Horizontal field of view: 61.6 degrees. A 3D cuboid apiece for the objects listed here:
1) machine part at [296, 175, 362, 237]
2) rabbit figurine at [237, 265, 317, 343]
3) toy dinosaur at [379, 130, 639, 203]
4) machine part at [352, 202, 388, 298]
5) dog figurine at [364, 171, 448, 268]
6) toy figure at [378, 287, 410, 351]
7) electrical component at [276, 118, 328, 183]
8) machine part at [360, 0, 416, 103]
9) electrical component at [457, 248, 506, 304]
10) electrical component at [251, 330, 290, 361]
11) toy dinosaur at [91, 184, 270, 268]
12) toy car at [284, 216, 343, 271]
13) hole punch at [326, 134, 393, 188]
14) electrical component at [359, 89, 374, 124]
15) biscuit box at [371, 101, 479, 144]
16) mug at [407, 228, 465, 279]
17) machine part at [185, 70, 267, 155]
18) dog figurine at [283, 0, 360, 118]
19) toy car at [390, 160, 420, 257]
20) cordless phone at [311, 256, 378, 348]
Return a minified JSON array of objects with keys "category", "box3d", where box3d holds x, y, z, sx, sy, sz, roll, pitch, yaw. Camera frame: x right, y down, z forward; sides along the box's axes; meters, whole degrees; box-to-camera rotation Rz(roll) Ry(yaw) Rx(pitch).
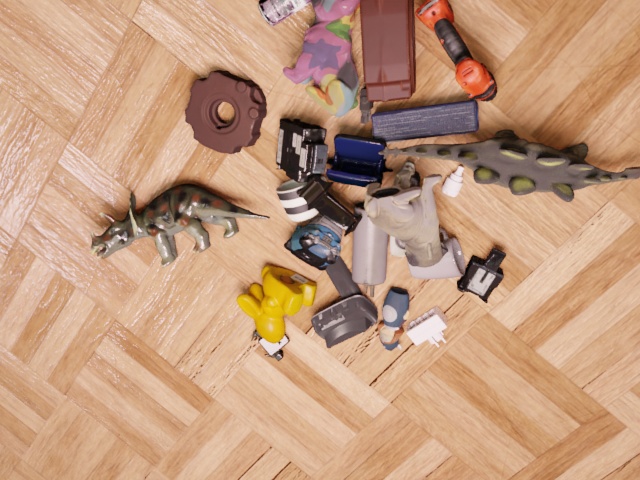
[{"category":"machine part","box3d":[0.023,-0.069,1.084,0.139,0.039,0.084,41,132,-10]},{"category":"rabbit figurine","box3d":[-0.109,0.155,1.231,0.162,0.122,0.173,21,113,12]},{"category":"toy dinosaur","box3d":[0.347,-0.141,0.975,0.472,0.198,0.105,6,106,10]},{"category":"machine part","box3d":[0.107,0.007,1.150,0.079,0.079,0.243,4,109,13]},{"category":"dog figurine","box3d":[0.159,-0.015,0.999,0.172,0.121,0.190,-21,113,-23]},{"category":"toy figure","box3d":[0.162,0.183,1.206,0.058,0.064,0.154,1,110,-23]},{"category":"electrical component","box3d":[-0.035,-0.180,1.096,0.134,0.058,0.114,37,127,49]},{"category":"machine part","box3d":[0.126,-0.352,0.956,0.087,0.201,0.201,-2,107,13]},{"category":"electrical component","box3d":[0.344,0.065,1.125,0.075,0.048,0.119,23,112,5]},{"category":"electrical component","box3d":[-0.119,0.243,1.306,0.078,0.045,0.102,-45,97,-6]},{"category":"toy dinosaur","box3d":[-0.321,-0.057,1.220,0.405,0.131,0.192,-22,102,14]},{"category":"toy car","box3d":[-0.002,-0.003,1.153,0.109,0.161,0.103,32,72,-10]},{"category":"hole punch","box3d":[0.074,-0.140,1.079,0.142,0.115,0.092,7,68,9]},{"category":"electrical component","box3d":[0.092,-0.279,1.063,0.021,0.063,0.093,7,109,12]},{"category":"biscuit box","box3d":[0.206,-0.231,1.053,0.203,0.059,0.062,-3,106,16]},{"category":"mug","box3d":[0.237,0.035,1.127,0.107,0.081,0.109,-17,95,26]},{"category":"machine part","box3d":[-0.203,-0.270,1.145,0.180,0.056,0.179,5,110,14]},{"category":"dog figurine","box3d":[0.038,-0.370,1.025,0.191,0.108,0.219,40,110,2]},{"category":"toy car","box3d":[0.174,-0.064,1.109,0.056,0.073,0.201,5,109,11]},{"category":"cordless phone","box3d":[0.032,0.138,1.223,0.147,0.089,0.184,-29,88,22]}]
